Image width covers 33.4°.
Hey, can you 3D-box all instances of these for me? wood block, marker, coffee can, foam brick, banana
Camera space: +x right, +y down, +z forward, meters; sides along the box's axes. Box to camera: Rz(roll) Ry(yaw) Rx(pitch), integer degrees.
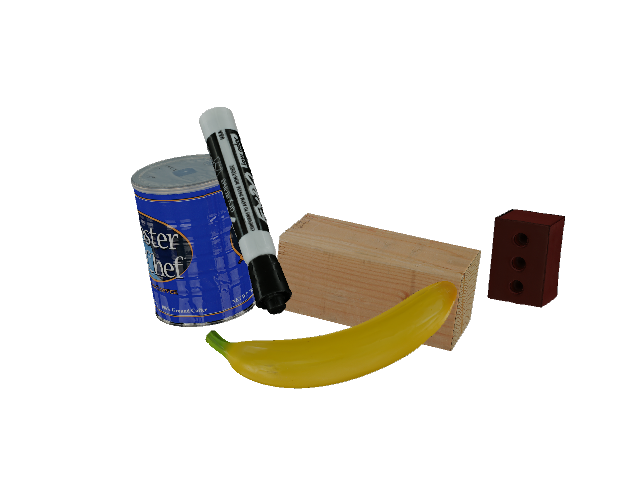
[{"bbox_3d":[0.062,0.044,1.183,0.206,0.091,0.090,13,24,18],"label":"wood block"},{"bbox_3d":[-0.039,-0.016,0.554,0.020,0.121,0.020,-16,-27,-8],"label":"marker"},{"bbox_3d":[-0.120,-0.002,1.028,0.103,0.140,0.103,-6,20,2],"label":"coffee can"},{"bbox_3d":[0.186,0.015,0.966,0.053,0.078,0.051,9,16,26],"label":"foam brick"},{"bbox_3d":[0.017,0.073,0.794,0.197,0.069,0.037,-10,-35,-11],"label":"banana"}]
